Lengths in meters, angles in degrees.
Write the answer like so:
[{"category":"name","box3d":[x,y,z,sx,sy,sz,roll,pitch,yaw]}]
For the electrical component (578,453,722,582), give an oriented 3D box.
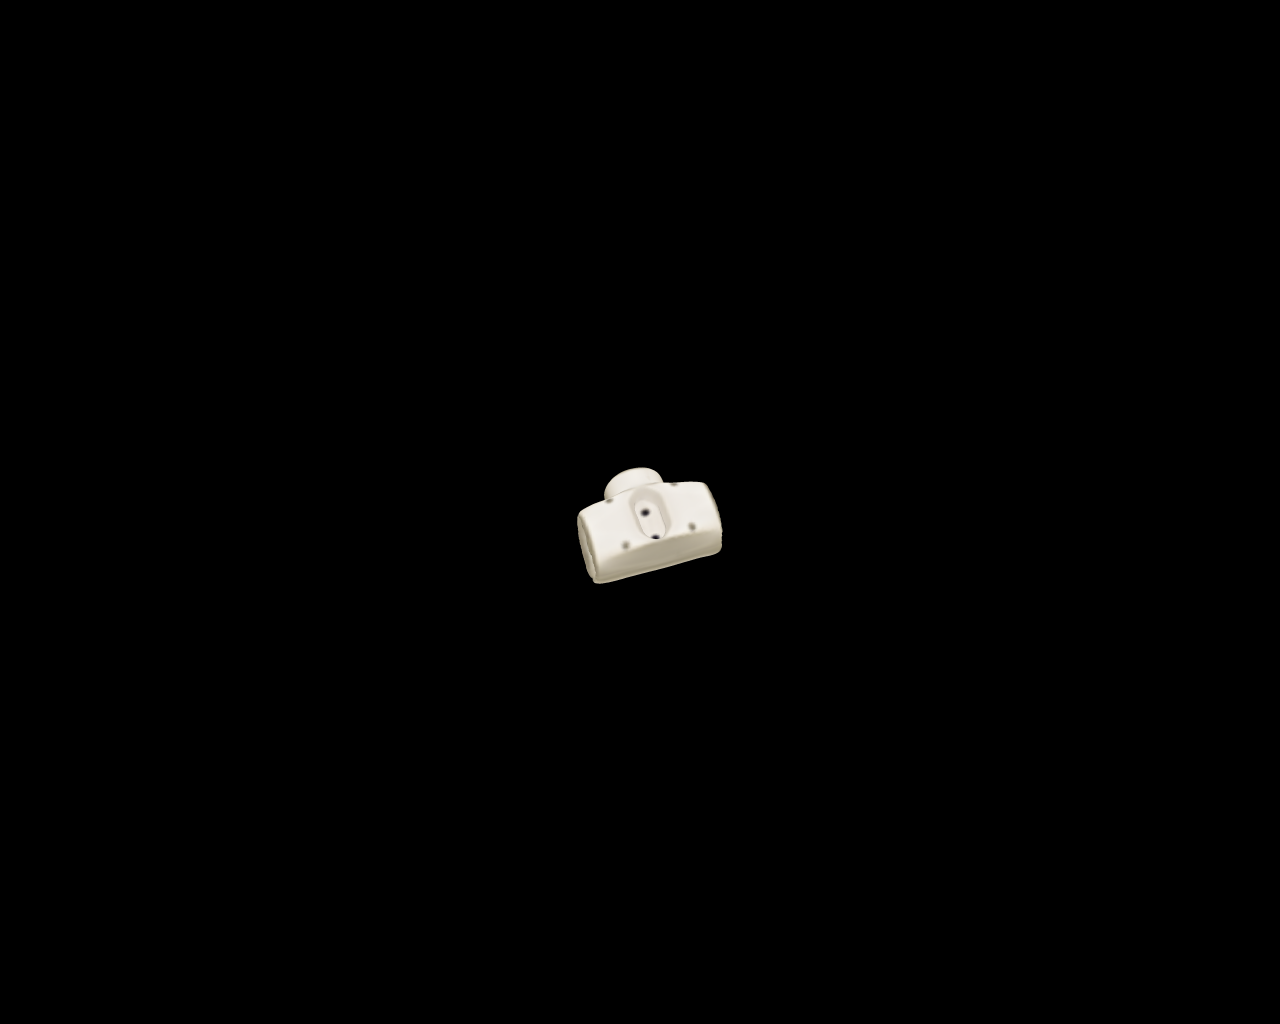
[{"category":"electrical component","box3d":[0.001,-0.003,0.650,0.077,0.079,0.043,-14,-32,-9]}]
